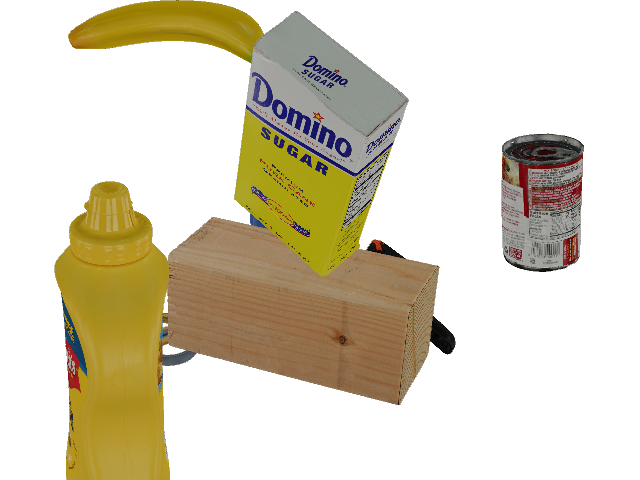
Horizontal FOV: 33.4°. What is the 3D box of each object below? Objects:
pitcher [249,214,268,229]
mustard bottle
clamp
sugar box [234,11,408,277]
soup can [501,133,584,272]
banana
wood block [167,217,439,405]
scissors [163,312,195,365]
[{"bbox_3d":[-0.017,-0.121,1.370,0.144,0.243,0.149,-2,25,-22],"label":"pitcher"},{"bbox_3d":[-0.110,0.058,0.569,0.058,0.192,0.096,-3,30,-14],"label":"mustard bottle"},{"bbox_3d":[0.086,0.068,1.189,0.120,0.171,0.039,5,-43,-3],"label":"clamp"},{"bbox_3d":[-0.006,-0.055,0.691,0.048,0.093,0.176,-43,-16,-24],"label":"sugar box"},{"bbox_3d":[0.190,-0.032,0.915,0.068,0.102,0.068,-4,24,2],"label":"soup can"},{"bbox_3d":[-0.129,-0.189,0.961,0.198,0.037,0.069,10,46,17],"label":"banana"},{"bbox_3d":[-0.016,0.056,0.891,0.206,0.091,0.090,13,28,17],"label":"wood block"},{"bbox_3d":[-0.115,0.094,1.148,0.201,0.016,0.096,-8,31,-25],"label":"scissors"}]
